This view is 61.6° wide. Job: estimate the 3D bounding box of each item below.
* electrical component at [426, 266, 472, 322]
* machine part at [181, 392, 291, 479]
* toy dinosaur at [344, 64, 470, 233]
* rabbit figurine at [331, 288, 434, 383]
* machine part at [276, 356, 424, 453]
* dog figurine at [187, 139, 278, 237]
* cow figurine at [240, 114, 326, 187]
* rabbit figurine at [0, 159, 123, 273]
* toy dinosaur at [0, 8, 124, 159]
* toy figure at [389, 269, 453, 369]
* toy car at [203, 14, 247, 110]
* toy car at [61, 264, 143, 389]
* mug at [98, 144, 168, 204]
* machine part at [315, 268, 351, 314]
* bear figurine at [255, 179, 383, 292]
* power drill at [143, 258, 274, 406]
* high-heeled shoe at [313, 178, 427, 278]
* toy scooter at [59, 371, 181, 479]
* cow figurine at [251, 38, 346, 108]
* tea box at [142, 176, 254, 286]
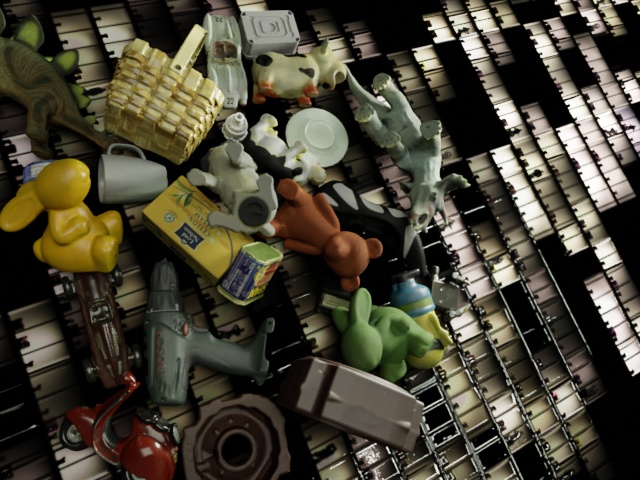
[{"bbox_3d":[0.249,0.106,1.049,0.078,0.045,0.102,22,67,-12],"label":"electrical component"},{"bbox_3d":[-0.134,0.329,0.845,0.179,0.056,0.179,5,73,-16],"label":"machine part"},{"bbox_3d":[0.166,-0.196,1.066,0.131,0.192,0.405,-28,50,8],"label":"toy dinosaur"},{"bbox_3d":[0.092,0.159,0.897,0.170,0.121,0.159,-2,56,-58],"label":"rabbit figurine"},{"bbox_3d":[0.045,0.255,0.847,0.201,0.201,0.087,26,70,-9],"label":"machine part"},{"bbox_3d":[-0.134,-0.089,0.921,0.121,0.191,0.172,-24,101,1],"label":"dog figurine"},{"bbox_3d":[-0.072,-0.147,1.009,0.167,0.068,0.098,41,71,1],"label":"cow figurine"},{"bbox_3d":[-0.386,-0.046,0.816,0.162,0.173,0.122,5,37,-4],"label":"rabbit figurine"},{"bbox_3d":[-0.533,-0.285,0.885,0.471,0.105,0.198,32,58,-16],"label":"toy dinosaur"},{"bbox_3d":[0.175,0.147,0.993,0.089,0.082,0.180,-20,88,-4],"label":"toy figure"},{"bbox_3d":[-0.186,-0.345,1.040,0.073,0.056,0.201,-4,74,-20],"label":"toy car"},{"bbox_3d":[-0.341,0.129,0.842,0.089,0.053,0.202,-13,77,-25],"label":"toy car"},{"bbox_3d":[-0.319,-0.111,0.916,0.107,0.081,0.109,2,62,-29],"label":"mug"},{"bbox_3d":[0.039,0.076,0.994,0.084,0.039,0.139,14,71,-5],"label":"machine part"},{"bbox_3d":[0.000,-0.003,0.938,0.196,0.132,0.120,41,101,22],"label":"bear figurine"},{"bbox_3d":[-0.181,0.152,0.873,0.207,0.086,0.232,10,72,-19],"label":"power drill"},{"bbox_3d":[0.092,-0.013,1.018,0.145,0.086,0.249,-27,79,-21],"label":"high-heeled shoe"},{"bbox_3d":[-0.277,0.274,0.790,0.184,0.075,0.135,31,89,-2],"label":"toy scooter"},{"bbox_3d":[-0.041,-0.336,1.075,0.195,0.085,0.127,-3,80,-18],"label":"cow figurine"},{"bbox_3d":[-0.210,-0.015,0.922,0.169,0.068,0.098,41,65,-4],"label":"tea box"}]
